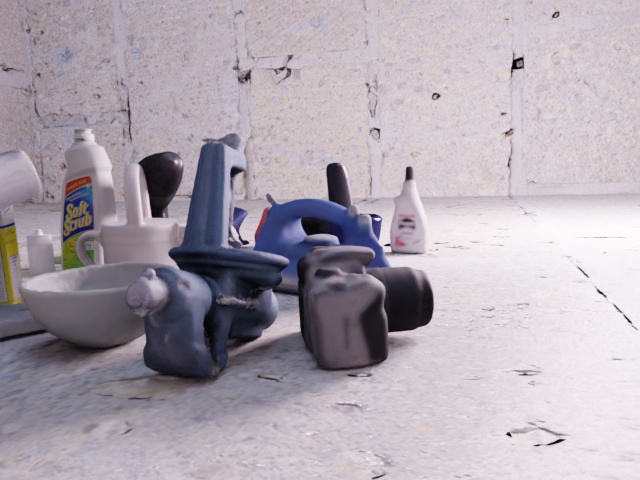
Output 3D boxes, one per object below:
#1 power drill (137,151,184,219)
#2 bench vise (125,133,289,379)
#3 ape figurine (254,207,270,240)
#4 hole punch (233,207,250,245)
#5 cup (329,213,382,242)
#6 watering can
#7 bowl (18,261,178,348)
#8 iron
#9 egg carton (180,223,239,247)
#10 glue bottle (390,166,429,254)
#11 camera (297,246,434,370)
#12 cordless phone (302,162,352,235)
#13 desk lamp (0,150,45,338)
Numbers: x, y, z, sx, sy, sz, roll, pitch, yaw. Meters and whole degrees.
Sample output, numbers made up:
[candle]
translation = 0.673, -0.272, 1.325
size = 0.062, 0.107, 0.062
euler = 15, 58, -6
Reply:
[power drill]
translation = -0.242, -0.026, 0.862
size = 0.076, 0.208, 0.228
euler = -6, 9, -29
[bench vise]
translation = -0.095, 0.007, 0.545
size = 0.121, 0.220, 0.207
euler = -1, 8, 4
[ape figurine]
translation = -0.108, -0.028, 1.270
size = 0.076, 0.092, 0.078
euler = 0, 8, 13
[hole punch]
translation = -0.222, -0.027, 1.292
size = 0.108, 0.091, 0.101
euler = 4, 10, 38
[cup]
translation = 0.055, 0.003, 0.996
size = 0.092, 0.095, 0.117
euler = -7, 9, -31
[watering can]
translation = -0.230, -0.005, 0.763
size = 0.173, 0.194, 0.100
euler = -6, 9, -29
[bowl]
translation = -0.234, 0.074, 0.628
size = 0.167, 0.075, 0.167
euler = -2, 8, 1
[iron]
translation = 0.008, 0.003, 0.838
size = 0.257, 0.141, 0.119
euler = 4, 10, 38
[egg carton]
translation = -0.249, 0.000, 1.182
size = 0.150, 0.069, 0.107
euler = 2, 9, 23
[glue bottle]
translation = 0.177, -0.060, 1.139
size = 0.078, 0.173, 0.037
euler = 1, 9, 21
[camera]
translation = 0.048, 0.057, 0.585
size = 0.137, 0.101, 0.143
euler = -3, 8, -9
[cordless phone]
translation = 0.018, -0.064, 1.159
size = 0.094, 0.185, 0.147
euler = -9, 10, -39
[desk lamp]
translation = -0.399, 0.005, 0.656
size = 0.204, 0.213, 0.117
euler = -8, 10, -37
